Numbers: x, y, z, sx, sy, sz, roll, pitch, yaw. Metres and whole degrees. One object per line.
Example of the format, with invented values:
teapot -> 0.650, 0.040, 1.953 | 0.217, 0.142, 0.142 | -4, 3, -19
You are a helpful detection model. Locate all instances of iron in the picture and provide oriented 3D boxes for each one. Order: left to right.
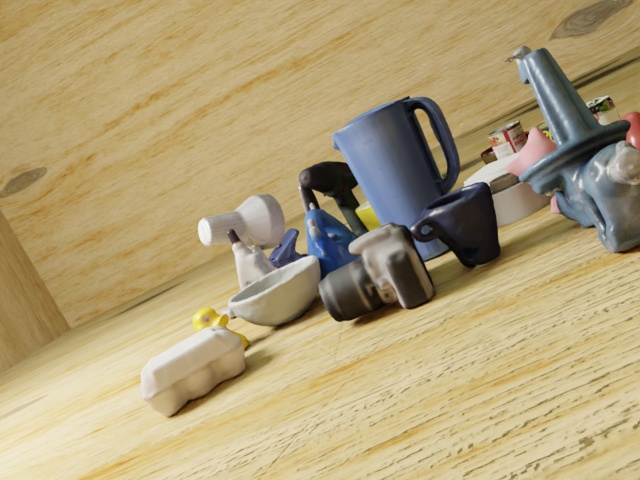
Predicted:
iron -> 0.010, 0.004, 1.067 | 0.118, 0.141, 0.258 | -27, 7, 5

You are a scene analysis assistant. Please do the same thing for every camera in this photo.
camera -> 0.067, 0.041, 0.754 | 0.136, 0.101, 0.143 | -26, 7, 10

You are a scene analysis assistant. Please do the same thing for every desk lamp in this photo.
desk lamp -> -0.151, 0.026, 1.212 | 0.204, 0.213, 0.117 | -33, 9, -37

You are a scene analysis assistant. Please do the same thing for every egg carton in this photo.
egg carton -> -0.177, 0.178, 0.800 | 0.150, 0.069, 0.107 | -29, 8, -17

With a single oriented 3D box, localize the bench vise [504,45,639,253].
bench vise -> 0.273, -0.108, 0.581 | 0.121, 0.220, 0.207 | -28, 7, -9

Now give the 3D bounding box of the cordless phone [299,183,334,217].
cordless phone -> -0.017, -0.048, 1.361 | 0.094, 0.185, 0.147 | -26, 7, 9

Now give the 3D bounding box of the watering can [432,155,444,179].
watering can -> 0.206, -0.154, 1.261 | 0.101, 0.194, 0.173 | -27, 7, 5

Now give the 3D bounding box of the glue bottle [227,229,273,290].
glue bottle -> -0.124, 0.057, 1.053 | 0.078, 0.173, 0.037 | -24, 8, 24

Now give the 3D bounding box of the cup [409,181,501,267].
cup -> 0.177, -0.008, 0.723 | 0.118, 0.095, 0.091 | -29, 8, -15

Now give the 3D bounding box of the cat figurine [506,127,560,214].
cat figurine -> 0.323, -0.102, 0.769 | 0.127, 0.118, 0.067 | -24, 8, 26

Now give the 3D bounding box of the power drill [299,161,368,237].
power drill -> 0.051, -0.077, 1.225 | 0.075, 0.208, 0.230 | -24, 8, 26

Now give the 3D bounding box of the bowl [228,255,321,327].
bowl -> -0.063, 0.096, 0.949 | 0.167, 0.075, 0.167 | -27, 7, 4

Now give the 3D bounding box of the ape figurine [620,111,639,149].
ape figurine -> 0.393, -0.113, 0.694 | 0.077, 0.092, 0.076 | -26, 7, 9

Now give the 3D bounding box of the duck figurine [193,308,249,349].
duck figurine -> -0.175, 0.151, 0.919 | 0.104, 0.086, 0.078 | -22, 9, 34

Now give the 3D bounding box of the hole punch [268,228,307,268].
hole punch -> -0.085, 0.029, 1.442 | 0.101, 0.091, 0.108 | -29, 7, -15
